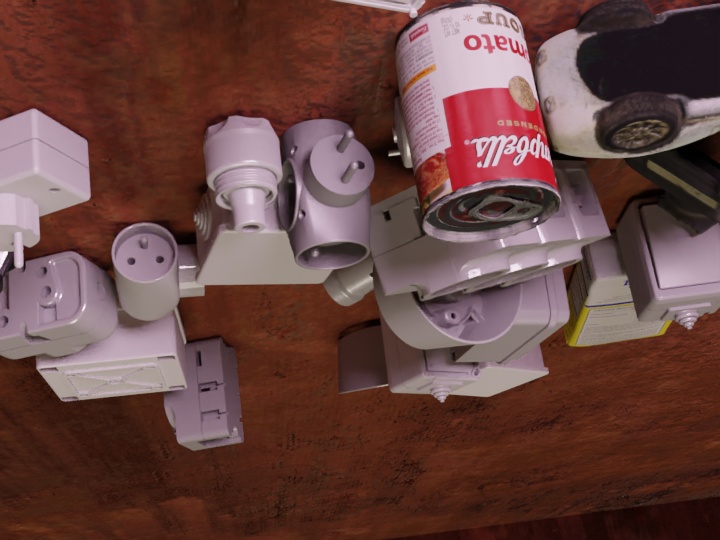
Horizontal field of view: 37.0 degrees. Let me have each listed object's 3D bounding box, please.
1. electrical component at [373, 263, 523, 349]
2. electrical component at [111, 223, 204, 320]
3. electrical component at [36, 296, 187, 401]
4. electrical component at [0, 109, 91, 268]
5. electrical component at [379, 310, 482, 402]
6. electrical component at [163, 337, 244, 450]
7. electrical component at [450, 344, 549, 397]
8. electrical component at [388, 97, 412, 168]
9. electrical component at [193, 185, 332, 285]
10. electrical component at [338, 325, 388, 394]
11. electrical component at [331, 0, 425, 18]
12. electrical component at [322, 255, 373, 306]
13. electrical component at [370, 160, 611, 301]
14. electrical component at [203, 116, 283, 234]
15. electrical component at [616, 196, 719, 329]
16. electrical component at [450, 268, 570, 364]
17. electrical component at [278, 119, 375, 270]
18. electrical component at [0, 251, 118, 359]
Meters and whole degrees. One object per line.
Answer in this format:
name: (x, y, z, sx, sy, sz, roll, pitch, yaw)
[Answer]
electrical component: (0.060, 0.008, 0.761, 0.099, 0.099, 0.064, 12, 158, -43)
electrical component: (-0.129, 0.001, 0.745, 0.079, 0.043, 0.077, -4, 159, -11)
electrical component: (-0.198, 0.063, 0.867, 0.109, 0.056, 0.108, -5, 160, -6)
electrical component: (-0.193, -0.034, 0.582, 0.083, 0.075, 0.047, -16, 159, 19)
electrical component: (0.058, 0.068, 0.920, 0.062, 0.096, 0.061, 6, 156, -32)
electrical component: (-0.142, 0.113, 0.972, 0.056, 0.089, 0.050, -11, 160, 8)
electrical component: (0.124, 0.089, 1.069, 0.100, 0.048, 0.100, 9, 153, -39)
electrical component: (0.053, -0.081, 0.600, 0.078, 0.040, 0.040, -9, 160, 0)
electrical component: (-0.056, -0.029, 0.686, 0.100, 0.048, 0.099, 0, 158, -19)
electrical component: (0.026, 0.088, 1.008, 0.099, 0.064, 0.099, -7, 159, -3)
electrical component: (0.001, -0.139, 0.395, 0.096, 0.061, 0.062, 2, 157, -27)
electrical component: (0.000, 0.000, 0.800, 0.046, 0.040, 0.040, -28, 152, 30)
electrical component: (0.083, -0.024, 0.678, 0.089, 0.061, 0.150, -23, 170, 35)
electrical component: (-0.065, -0.051, 0.603, 0.043, 0.062, 0.043, -7, 160, -3)
electrical component: (0.234, -0.005, 0.792, 0.062, 0.096, 0.061, -7, 160, -3)
electrical component: (0.113, 0.023, 0.849, 0.057, 0.078, 0.113, 1, 158, -16)
electrical component: (-0.016, -0.050, 0.605, 0.044, 0.077, 0.079, -1, 158, -19)
electrical component: (-0.224, 0.028, 0.765, 0.095, 0.053, 0.059, -12, 159, 11)
